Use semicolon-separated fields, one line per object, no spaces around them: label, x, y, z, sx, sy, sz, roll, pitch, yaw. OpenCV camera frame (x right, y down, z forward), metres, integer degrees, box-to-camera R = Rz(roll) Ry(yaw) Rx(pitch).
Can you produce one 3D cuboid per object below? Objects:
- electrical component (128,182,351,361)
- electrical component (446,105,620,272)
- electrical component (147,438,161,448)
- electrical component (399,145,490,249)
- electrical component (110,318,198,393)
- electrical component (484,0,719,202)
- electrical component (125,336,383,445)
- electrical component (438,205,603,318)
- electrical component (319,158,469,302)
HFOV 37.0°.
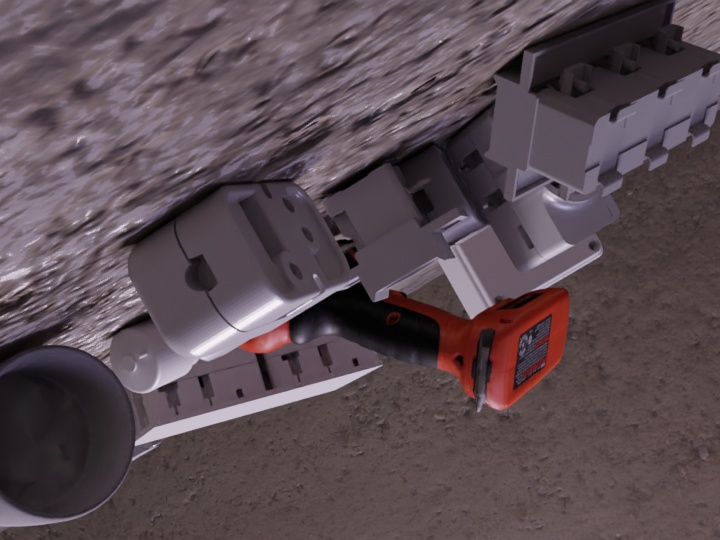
electrical component;-0.052;0.001;0.458;0.059;0.053;0.095;-31;176;19
electrical component;0.101;-0.054;0.619;0.050;0.089;0.056;-27;175;-33
electrical component;-0.193;0.126;0.938;0.035;0.061;0.035;-30;176;-2
electrical component;0.038;-0.035;0.649;0.059;0.053;0.095;-31;176;11
electrical component;-0.117;0.047;0.657;0.040;0.040;0.078;-33;175;35
electrical component;0.128;-0.084;0.543;0.121;0.063;0.078;-27;134;-37
electrical component;-0.092;0.079;0.848;0.186;0.060;0.105;-13;169;-26
electrical component;0.113;-0.032;0.833;0.109;0.108;0.056;-29;178;-16
electrical component;0.015;-0.022;0.582;0.081;0.063;0.042;-31;175;10
